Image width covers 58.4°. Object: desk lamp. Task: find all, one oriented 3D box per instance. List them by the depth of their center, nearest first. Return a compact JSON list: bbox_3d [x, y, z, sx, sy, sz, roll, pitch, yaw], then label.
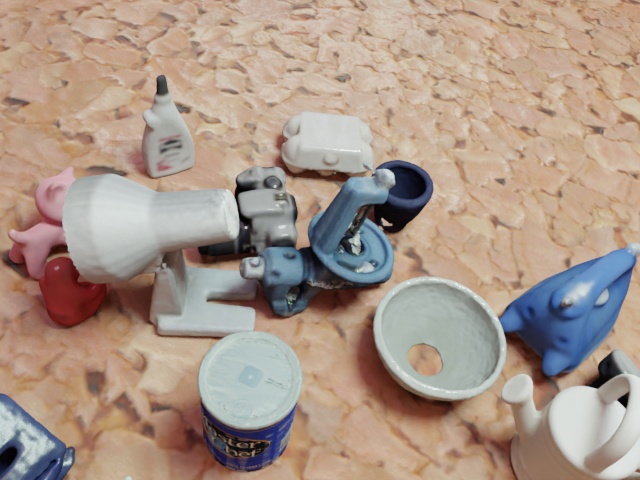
[{"bbox_3d":[-0.173,0.016,0.673,0.203,0.213,0.118,3,52,-6],"label":"desk lamp"}]

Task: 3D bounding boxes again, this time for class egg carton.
[{"bbox_3d":[0.013,-0.152,0.926,0.150,0.069,0.107,3,52,-6],"label":"egg carton"}]

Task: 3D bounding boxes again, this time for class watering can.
[{"bbox_3d":[0.278,0.207,0.610,0.173,0.194,0.101,9,51,-1],"label":"watering can"}]

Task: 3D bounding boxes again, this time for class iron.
[{"bbox_3d":[0.364,0.064,0.769,0.259,0.141,0.118,-30,62,-28],"label":"iron"}]

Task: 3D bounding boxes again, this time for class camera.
[{"bbox_3d":[-0.106,-0.036,0.797,0.137,0.101,0.143,-6,54,-14],"label":"camera"}]

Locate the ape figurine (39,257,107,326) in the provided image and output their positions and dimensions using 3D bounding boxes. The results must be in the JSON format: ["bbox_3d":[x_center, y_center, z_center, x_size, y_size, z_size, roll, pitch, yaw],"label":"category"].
[{"bbox_3d":[-0.308,0.055,0.699,0.077,0.092,0.076,20,52,7],"label":"ape figurine"}]

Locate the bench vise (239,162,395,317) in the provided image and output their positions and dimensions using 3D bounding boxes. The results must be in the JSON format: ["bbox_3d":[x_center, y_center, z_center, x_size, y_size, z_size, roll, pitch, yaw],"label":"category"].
[{"bbox_3d":[0.013,0.011,0.704,0.208,0.220,0.121,-28,61,-27],"label":"bench vise"}]

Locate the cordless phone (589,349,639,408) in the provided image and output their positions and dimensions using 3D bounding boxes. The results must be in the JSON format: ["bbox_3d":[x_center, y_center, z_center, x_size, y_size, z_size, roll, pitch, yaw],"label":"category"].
[{"bbox_3d":[0.408,0.175,0.662,0.094,0.185,0.147,-17,57,-21],"label":"cordless phone"}]

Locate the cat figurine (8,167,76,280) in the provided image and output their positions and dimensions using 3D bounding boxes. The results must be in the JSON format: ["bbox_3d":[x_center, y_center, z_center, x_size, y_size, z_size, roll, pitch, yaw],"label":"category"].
[{"bbox_3d":[-0.349,-0.031,0.743,0.067,0.118,0.128,29,54,14],"label":"cat figurine"}]

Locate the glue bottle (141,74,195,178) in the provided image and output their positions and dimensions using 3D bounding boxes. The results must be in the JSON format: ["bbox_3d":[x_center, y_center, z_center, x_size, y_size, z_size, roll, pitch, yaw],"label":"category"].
[{"bbox_3d":[-0.225,-0.167,0.834,0.078,0.173,0.037,-24,59,-25],"label":"glue bottle"}]

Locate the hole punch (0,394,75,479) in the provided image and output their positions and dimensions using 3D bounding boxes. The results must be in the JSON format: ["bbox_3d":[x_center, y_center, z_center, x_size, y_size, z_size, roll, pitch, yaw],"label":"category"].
[{"bbox_3d":[-0.316,0.223,0.568,0.101,0.091,0.109,28,53,13],"label":"hole punch"}]

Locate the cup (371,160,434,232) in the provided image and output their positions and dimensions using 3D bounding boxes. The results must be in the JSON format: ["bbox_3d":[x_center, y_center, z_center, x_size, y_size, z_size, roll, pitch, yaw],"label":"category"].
[{"bbox_3d":[0.101,-0.054,0.848,0.118,0.095,0.091,-12,55,-18],"label":"cup"}]

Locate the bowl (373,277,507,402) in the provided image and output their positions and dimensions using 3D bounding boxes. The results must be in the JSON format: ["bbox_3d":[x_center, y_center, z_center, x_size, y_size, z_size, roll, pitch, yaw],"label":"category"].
[{"bbox_3d":[0.142,0.133,0.722,0.167,0.075,0.167,5,52,-6],"label":"bowl"}]
